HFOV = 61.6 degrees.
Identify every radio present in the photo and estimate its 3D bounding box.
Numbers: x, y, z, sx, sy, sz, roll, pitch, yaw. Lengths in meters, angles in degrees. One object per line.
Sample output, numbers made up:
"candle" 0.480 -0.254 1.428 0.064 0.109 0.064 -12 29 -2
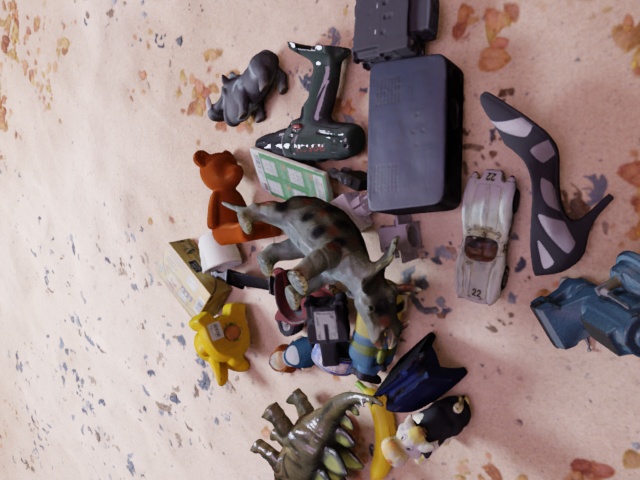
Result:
"radio" 0.143 -0.154 0.808 0.131 0.073 0.229 0 89 36

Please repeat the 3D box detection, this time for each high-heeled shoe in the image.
"high-heeled shoe" 0.272 -0.072 0.729 0.249 0.086 0.145 45 111 7

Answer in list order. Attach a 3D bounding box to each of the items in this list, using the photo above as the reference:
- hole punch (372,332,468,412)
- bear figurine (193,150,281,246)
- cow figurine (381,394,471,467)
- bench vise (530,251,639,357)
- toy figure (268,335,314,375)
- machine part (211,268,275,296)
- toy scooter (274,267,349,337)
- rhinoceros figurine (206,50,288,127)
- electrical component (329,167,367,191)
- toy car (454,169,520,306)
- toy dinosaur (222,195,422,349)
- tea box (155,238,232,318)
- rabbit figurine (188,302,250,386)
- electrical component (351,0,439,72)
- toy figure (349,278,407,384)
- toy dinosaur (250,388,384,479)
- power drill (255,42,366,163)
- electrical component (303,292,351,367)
"hole punch" 0.162 0.227 0.868 0.092 0.116 0.142 49 124 10
"bear figurine" -0.167 -0.090 1.057 0.132 0.120 0.195 -7 89 35
"cow figurine" 0.172 0.295 0.835 0.068 0.167 0.098 54 127 23
"bench vise" 0.390 0.059 0.644 0.241 0.223 0.129 -31 83 6
"toy figure" -0.055 0.230 1.068 0.154 0.057 0.064 -27 43 39
"machine part" -0.150 0.084 1.107 0.139 0.084 0.039 7 72 27
"toy scooter" -0.032 0.105 1.013 0.184 0.075 0.135 -21 88 42
"rhinoceros figurine" -0.147 -0.282 1.028 0.190 0.073 0.112 -33 79 36
"electrical component" 0.064 -0.100 0.907 0.094 0.063 0.021 30 115 28
"toy car" 0.244 -0.003 0.792 0.074 0.056 0.201 13 107 35
"toy dinosaur" -0.004 -0.002 0.876 0.405 0.192 0.131 49 154 38
"tea box" -0.287 0.089 1.208 0.170 0.068 0.098 48 123 21
"rabbit figurine" -0.216 0.225 1.173 0.173 0.122 0.162 -28 91 51
"electrical component" 0.115 -0.329 0.815 0.134 0.058 0.114 -1 86 39
"toy figure" 0.094 0.152 0.907 0.082 0.089 0.180 20 100 28
"toy dinosaur" -0.014 0.379 1.009 0.199 0.105 0.470 41 137 21
"power drill" -0.025 -0.237 0.941 0.232 0.086 0.207 16 104 35
"electrical component" 0.016 0.153 0.925 0.075 0.048 0.119 -9 105 10
